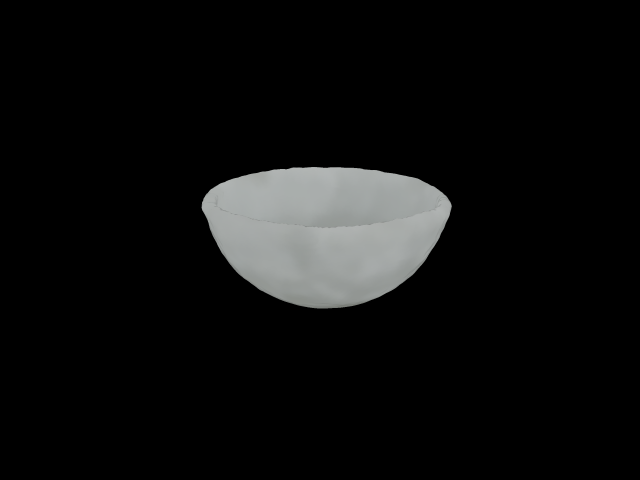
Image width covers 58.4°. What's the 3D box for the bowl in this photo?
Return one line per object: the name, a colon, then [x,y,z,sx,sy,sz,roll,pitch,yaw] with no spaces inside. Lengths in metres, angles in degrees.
bowl: [0.004,0.001,0.400,0.167,0.075,0.167,0,20,0]
